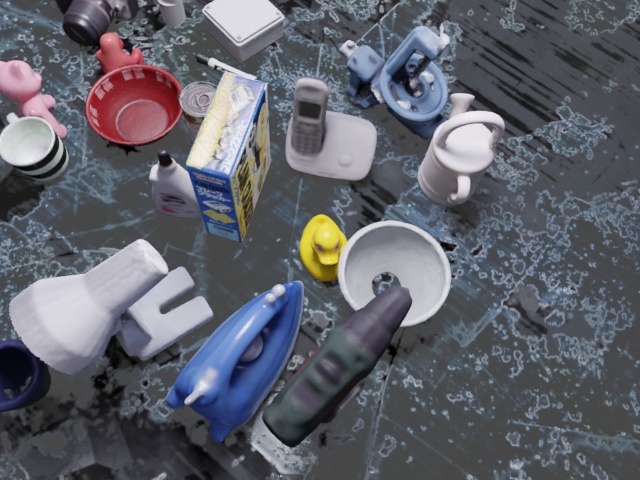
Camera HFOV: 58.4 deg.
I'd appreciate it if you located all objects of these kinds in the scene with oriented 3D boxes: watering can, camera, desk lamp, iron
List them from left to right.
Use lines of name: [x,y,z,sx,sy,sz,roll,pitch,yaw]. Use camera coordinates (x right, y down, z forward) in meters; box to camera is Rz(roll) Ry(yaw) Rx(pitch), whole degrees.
camera: [-0.420,-0.428,1.022,0.143,0.101,0.137,16,67,3]
desk lamp: [-0.263,0.086,0.753,0.203,0.213,0.118,-32,72,-16]
iron: [-0.099,0.137,0.782,0.118,0.141,0.259,32,69,10]
watering can: [0.219,-0.147,0.895,0.101,0.194,0.172,-16,69,-10]

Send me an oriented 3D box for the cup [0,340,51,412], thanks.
cup: [-0.415,0.187,0.765,0.118,0.095,0.091,1,67,-3]

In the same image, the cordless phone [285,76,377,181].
cordless phone: [0.020,-0.177,0.899,0.147,0.185,0.094,8,67,0]

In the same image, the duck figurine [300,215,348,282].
duck figurine: [0.008,0.003,0.876,0.077,0.086,0.104,-6,67,-6]

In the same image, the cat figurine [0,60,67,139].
cat figurine: [-0.475,-0.234,0.927,0.067,0.118,0.127,-26,71,-14]

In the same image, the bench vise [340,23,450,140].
bench vise: [0.121,-0.270,0.926,0.207,0.220,0.121,19,67,5]

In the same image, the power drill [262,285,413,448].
power drill: [0.022,0.168,0.740,0.075,0.208,0.230,41,70,13]

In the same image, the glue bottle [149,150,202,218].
glue bottle: [-0.219,-0.086,0.851,0.078,0.173,0.037,5,67,-1]

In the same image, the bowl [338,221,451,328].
bowl: [0.107,0.060,0.864,0.167,0.075,0.167,1,67,-3]

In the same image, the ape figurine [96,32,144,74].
ape figurine: [-0.350,-0.318,0.985,0.078,0.092,0.076,13,67,2]
